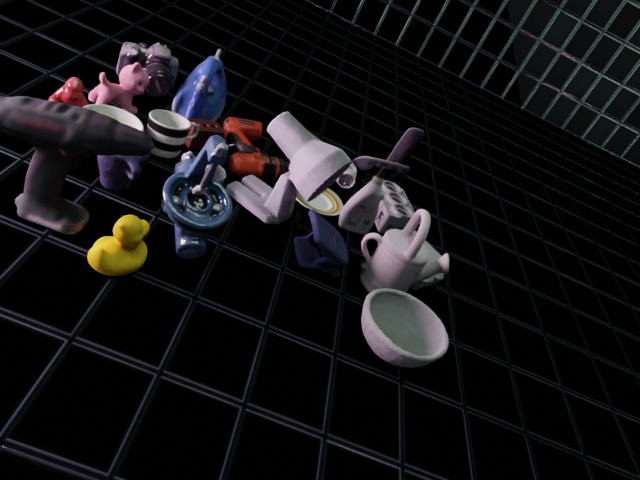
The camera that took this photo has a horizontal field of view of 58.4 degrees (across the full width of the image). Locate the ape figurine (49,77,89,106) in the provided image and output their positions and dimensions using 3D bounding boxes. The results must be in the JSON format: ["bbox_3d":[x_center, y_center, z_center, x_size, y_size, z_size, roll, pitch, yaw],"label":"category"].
[{"bbox_3d":[-0.496,-0.281,1.140,0.078,0.092,0.076,14,34,-22],"label":"ape figurine"}]

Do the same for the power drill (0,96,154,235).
[{"bbox_3d":[-0.387,-0.116,0.880,0.230,0.208,0.075,22,32,-11],"label":"power drill"}]

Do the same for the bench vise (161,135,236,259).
[{"bbox_3d":[-0.220,-0.106,0.986,0.122,0.219,0.207,-5,45,-42],"label":"bench vise"}]

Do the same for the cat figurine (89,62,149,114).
[{"bbox_3d":[-0.430,-0.343,1.256,0.128,0.117,0.067,-14,51,-48],"label":"cat figurine"}]

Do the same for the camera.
[{"bbox_3d":[-0.411,-0.417,1.392,0.143,0.100,0.136,10,36,-27],"label":"camera"}]

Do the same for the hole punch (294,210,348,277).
[{"bbox_3d":[0.010,0.004,1.132,0.101,0.091,0.108,14,34,-22],"label":"hole punch"}]

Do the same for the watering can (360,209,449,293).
[{"bbox_3d":[0.172,0.025,1.131,0.173,0.194,0.100,11,36,-26],"label":"watering can"}]

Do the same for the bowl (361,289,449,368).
[{"bbox_3d":[0.138,0.168,1.015,0.168,0.074,0.167,20,33,-13],"label":"bowl"}]

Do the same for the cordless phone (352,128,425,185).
[{"bbox_3d":[0.181,-0.227,1.505,0.148,0.185,0.094,7,37,-31],"label":"cordless phone"}]

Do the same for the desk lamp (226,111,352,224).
[{"bbox_3d":[-0.062,-0.135,1.158,0.203,0.213,0.118,36,32,11],"label":"desk lamp"}]

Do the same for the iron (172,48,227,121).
[{"bbox_3d":[-0.281,-0.363,1.378,0.119,0.141,0.258,21,33,-13],"label":"iron"}]

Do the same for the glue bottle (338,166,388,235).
[{"bbox_3d":[0.106,-0.092,1.265,0.078,0.173,0.037,18,33,-17],"label":"glue bottle"}]

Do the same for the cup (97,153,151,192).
[{"bbox_3d":[-0.354,-0.127,1.029,0.092,0.095,0.117,-4,44,-41],"label":"cup"}]

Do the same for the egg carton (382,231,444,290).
[{"bbox_3d":[0.202,0.040,1.251,0.107,0.069,0.150,-12,50,-46],"label":"egg carton"}]

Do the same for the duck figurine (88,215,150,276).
[{"bbox_3d":[-0.307,0.001,0.893,0.077,0.086,0.105,37,33,13],"label":"duck figurine"}]
